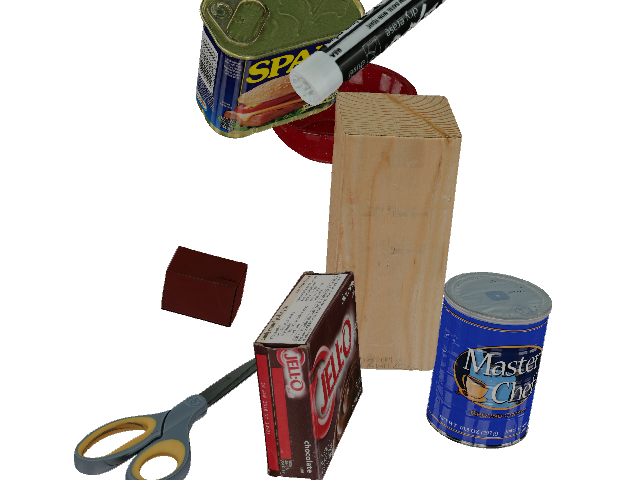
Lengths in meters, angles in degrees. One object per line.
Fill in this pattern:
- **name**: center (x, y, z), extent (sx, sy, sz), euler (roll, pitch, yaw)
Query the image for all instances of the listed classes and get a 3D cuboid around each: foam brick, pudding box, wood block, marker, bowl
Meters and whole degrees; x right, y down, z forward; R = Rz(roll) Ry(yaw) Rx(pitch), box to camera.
- **foam brick**: center (-0.122, 0.048, 1.119), extent (0.078, 0.051, 0.053), euler (15, 31, 3)
- **pudding box**: center (-0.005, 0.080, 0.660), extent (0.039, 0.090, 0.113), euler (1, 21, 13)
- **wood block**: center (0.054, -0.006, 0.859), extent (0.090, 0.206, 0.091), euler (2, 28, -3)
- **marker**: center (0.036, -0.102, 0.476), extent (0.121, 0.020, 0.020), euler (-41, 16, -20)
- **bowl**: center (0.015, -0.123, 1.071), extent (0.162, 0.055, 0.162), euler (1, 35, -1)

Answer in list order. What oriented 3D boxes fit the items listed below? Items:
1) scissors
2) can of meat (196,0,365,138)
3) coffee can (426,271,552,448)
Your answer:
- **scissors**: center (-0.095, 0.144, 0.842), extent (0.201, 0.016, 0.096), euler (-20, 35, -34)
- **can of meat**: center (-0.030, -0.119, 0.693), extent (0.102, 0.057, 0.084), euler (-19, -27, -23)
- **coffee can**: center (0.162, 0.115, 1.038), extent (0.103, 0.140, 0.103), euler (5, 23, -2)
